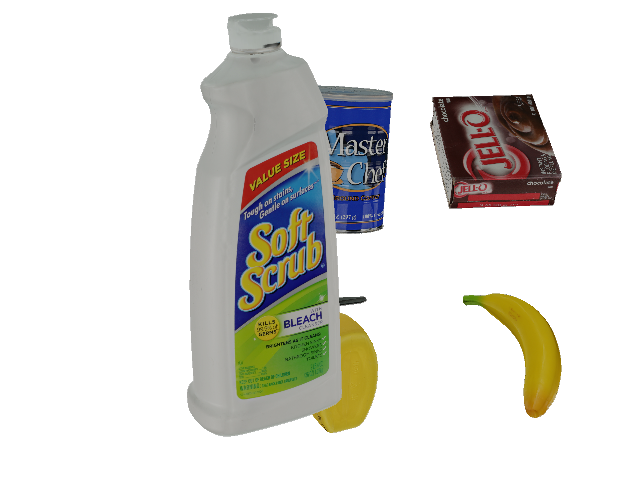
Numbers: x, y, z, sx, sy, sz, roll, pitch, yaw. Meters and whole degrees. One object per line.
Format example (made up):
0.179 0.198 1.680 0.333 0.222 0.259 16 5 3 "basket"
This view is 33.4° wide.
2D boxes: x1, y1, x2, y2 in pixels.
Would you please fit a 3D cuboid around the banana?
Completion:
0.217 0.112 1.134 0.069 0.037 0.198 -26 35 2 "banana"

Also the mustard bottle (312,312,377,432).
-0.017 0.085 0.960 0.058 0.096 0.192 -11 27 -24 "mustard bottle"

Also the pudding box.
0.145 -0.077 0.902 0.090 0.039 0.113 -2 43 -5 "pudding box"

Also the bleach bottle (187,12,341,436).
-0.041 -0.011 0.658 0.102 0.251 0.068 -12 21 -24 "bleach bottle"

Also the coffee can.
0.019 -0.086 1.105 0.103 0.140 0.103 3 12 -1 "coffee can"

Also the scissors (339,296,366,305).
-0.040 0.084 1.204 0.201 0.016 0.096 2 25 -8 "scissors"
